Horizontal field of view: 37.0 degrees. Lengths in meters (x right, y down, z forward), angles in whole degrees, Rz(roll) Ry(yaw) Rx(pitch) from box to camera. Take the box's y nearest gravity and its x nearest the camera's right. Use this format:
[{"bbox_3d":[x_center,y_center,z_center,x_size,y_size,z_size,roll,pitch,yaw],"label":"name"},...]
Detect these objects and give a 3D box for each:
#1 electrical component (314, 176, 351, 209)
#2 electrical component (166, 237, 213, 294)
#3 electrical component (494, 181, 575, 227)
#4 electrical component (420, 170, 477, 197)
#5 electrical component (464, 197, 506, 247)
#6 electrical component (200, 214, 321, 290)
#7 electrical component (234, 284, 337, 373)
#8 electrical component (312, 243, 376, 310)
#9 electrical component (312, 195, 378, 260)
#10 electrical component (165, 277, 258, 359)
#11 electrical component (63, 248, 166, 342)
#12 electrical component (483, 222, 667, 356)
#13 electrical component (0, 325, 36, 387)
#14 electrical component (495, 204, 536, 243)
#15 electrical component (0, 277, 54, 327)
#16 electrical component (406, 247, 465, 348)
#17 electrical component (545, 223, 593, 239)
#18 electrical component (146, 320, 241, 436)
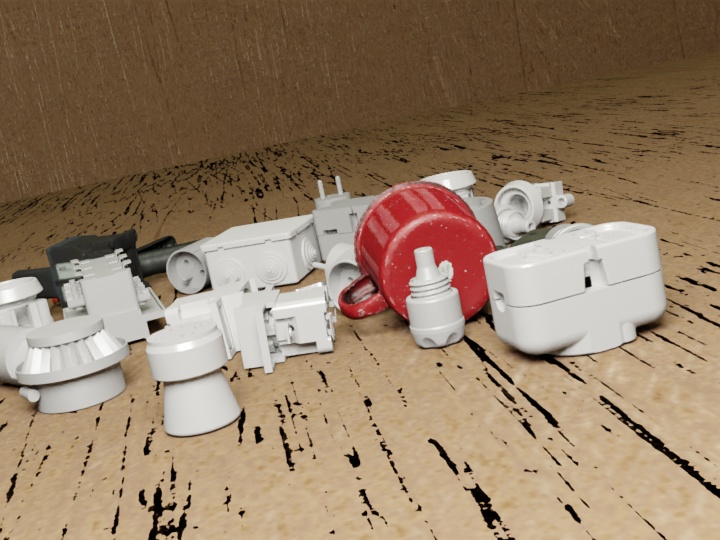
[{"bbox_3d":[-0.024,-0.056,1.079,0.138,0.073,0.052,-14,12,-14],"label":"electrical component"},{"bbox_3d":[-0.148,-0.009,1.046,0.043,0.043,0.081,-7,12,24],"label":"electrical component"},{"bbox_3d":[0.155,-0.060,0.991,0.066,0.048,0.055,-2,7,38],"label":"electrical component"},{"bbox_3d":[0.088,-0.064,1.046,0.058,0.057,0.078,-9,12,15],"label":"electrical component"},{"bbox_3d":[0.066,-0.033,0.907,0.108,0.060,0.108,-11,11,2],"label":"electrical component"},{"bbox_3d":[-0.089,-0.014,1.000,0.100,0.048,0.099,-8,12,16],"label":"electrical component"},{"bbox_3d":[-0.048,0.036,0.727,0.064,0.042,0.081,-9,12,3],"label":"electrical component"},{"bbox_3d":[0.000,0.000,0.832,0.079,0.043,0.077,12,23,34],"label":"electrical component"},{"bbox_3d":[0.009,-0.037,0.994,0.089,0.055,0.050,-5,13,30],"label":"electrical component"},{"bbox_3d":[-0.105,0.037,0.783,0.064,0.042,0.081,-14,10,8],"label":"electrical component"},{"bbox_3d":[-0.211,0.023,0.903,0.079,0.063,0.121,-14,12,-15],"label":"electrical component"},{"bbox_3d":[0.125,0.013,0.621,0.095,0.059,0.054,-14,12,-15],"label":"electrical component"},{"bbox_3d":[-0.243,0.063,0.785,0.081,0.043,0.043,0,16,46],"label":"electrical component"},{"bbox_3d":[0.129,-0.040,0.945,0.035,0.035,0.061,-18,16,-32],"label":"electrical component"},{"bbox_3d":[-0.295,0.040,0.917,0.058,0.057,0.078,-21,14,-39],"label":"electrical component"},{"bbox_3d":[0.045,0.016,0.678,0.035,0.061,0.035,-11,11,2],"label":"electrical component"},{"bbox_3d":[0.154,-0.014,0.777,0.044,0.044,0.065,-11,6,2],"label":"electrical component"},{"bbox_3d":[-0.096,0.061,0.614,0.045,0.055,0.045,-11,11,2],"label":"electrical component"}]
